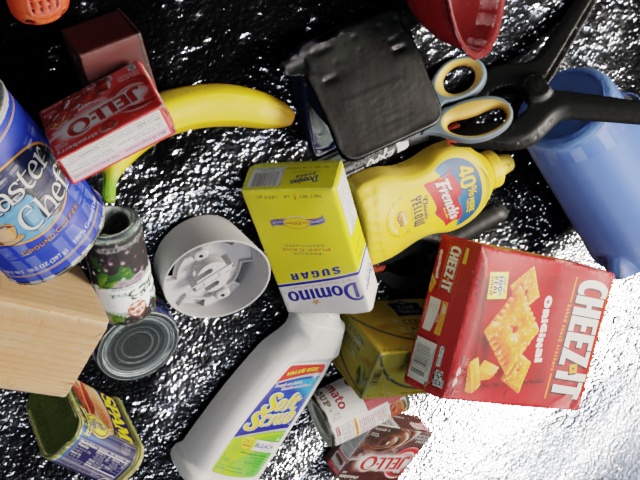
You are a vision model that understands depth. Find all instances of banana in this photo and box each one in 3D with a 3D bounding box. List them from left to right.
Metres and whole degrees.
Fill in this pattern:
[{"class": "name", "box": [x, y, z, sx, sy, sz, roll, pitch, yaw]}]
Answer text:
[{"class": "banana", "box": [-0.114, -0.097, 0.910, 0.197, 0.037, 0.069, -27, 99, -27]}]

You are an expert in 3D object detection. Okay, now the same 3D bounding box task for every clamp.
[{"class": "clamp", "box": [0.128, 0.008, 1.165, 0.171, 0.039, 0.120, 0, 121, -33]}, {"class": "clamp", "box": [0.218, -0.155, 1.059, 0.210, 0.164, 0.036, -18, 154, 9]}]

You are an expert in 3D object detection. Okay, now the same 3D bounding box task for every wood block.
[{"class": "wood block", "box": [-0.295, 0.058, 0.888, 0.205, 0.090, 0.091, 18, 113, -41]}]

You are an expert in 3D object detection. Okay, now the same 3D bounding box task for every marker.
[{"class": "marker", "box": [0.057, -0.087, 1.058, 0.121, 0.020, 0.020, -25, 134, -15]}]

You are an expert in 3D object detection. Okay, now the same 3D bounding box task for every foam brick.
[{"class": "foam brick", "box": [-0.165, -0.134, 0.851, 0.051, 0.053, 0.078, -25, 132, -15]}]

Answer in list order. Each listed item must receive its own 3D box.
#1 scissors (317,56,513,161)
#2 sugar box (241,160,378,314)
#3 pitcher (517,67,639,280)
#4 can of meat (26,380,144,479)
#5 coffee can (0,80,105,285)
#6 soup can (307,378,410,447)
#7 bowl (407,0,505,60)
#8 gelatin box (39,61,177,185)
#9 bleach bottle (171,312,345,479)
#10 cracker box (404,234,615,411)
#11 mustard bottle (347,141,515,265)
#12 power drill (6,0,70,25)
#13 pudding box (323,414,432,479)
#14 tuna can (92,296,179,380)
[{"class": "scissors", "box": [0.085, -0.125, 1.039, 0.202, 0.096, 0.016, -6, 167, 3]}, {"class": "sugar box", "box": [-0.007, 0.001, 1.036, 0.093, 0.048, 0.176, -1, 134, 19]}, {"class": "pitcher", "box": [0.314, -0.085, 1.166, 0.145, 0.149, 0.242, -33, 134, 14]}, {"class": "can of meat", "box": [-0.227, 0.180, 1.020, 0.057, 0.102, 0.083, -45, 133, 6]}, {"class": "coffee can", "box": [-0.247, -0.045, 0.830, 0.103, 0.103, 0.140, -37, 136, -3]}, {"class": "soup can", "box": [0.043, 0.187, 1.227, 0.102, 0.069, 0.068, -24, 133, -15]}, {"class": "bowl", "box": [0.112, -0.237, 0.921, 0.161, 0.055, 0.162, -15, 107, -62]}, {"class": "gelatin box", "box": [-0.160, -0.089, 0.798, 0.089, 0.073, 0.030, -28, 133, -4]}, {"class": "bleach bottle", "box": [-0.054, 0.155, 1.143, 0.102, 0.068, 0.251, 21, 108, -42]}, {"class": "cracker box", "box": [0.207, 0.093, 1.143, 0.213, 0.072, 0.164, 11, 96, -35]}, {"class": "mustard bottle", "box": [0.117, -0.050, 1.099, 0.191, 0.058, 0.096, -22, 121, -19]}, {"class": "power drill", "box": [-0.154, -0.259, 0.761, 0.187, 0.057, 0.184, -19, 136, -16]}, {"class": "pudding box", "box": [0.072, 0.256, 1.320, 0.113, 0.039, 0.090, 19, 112, -41]}, {"class": "tuna can", "box": [-0.181, 0.093, 1.030, 0.086, 0.034, 0.086, -18, 131, -21]}]
